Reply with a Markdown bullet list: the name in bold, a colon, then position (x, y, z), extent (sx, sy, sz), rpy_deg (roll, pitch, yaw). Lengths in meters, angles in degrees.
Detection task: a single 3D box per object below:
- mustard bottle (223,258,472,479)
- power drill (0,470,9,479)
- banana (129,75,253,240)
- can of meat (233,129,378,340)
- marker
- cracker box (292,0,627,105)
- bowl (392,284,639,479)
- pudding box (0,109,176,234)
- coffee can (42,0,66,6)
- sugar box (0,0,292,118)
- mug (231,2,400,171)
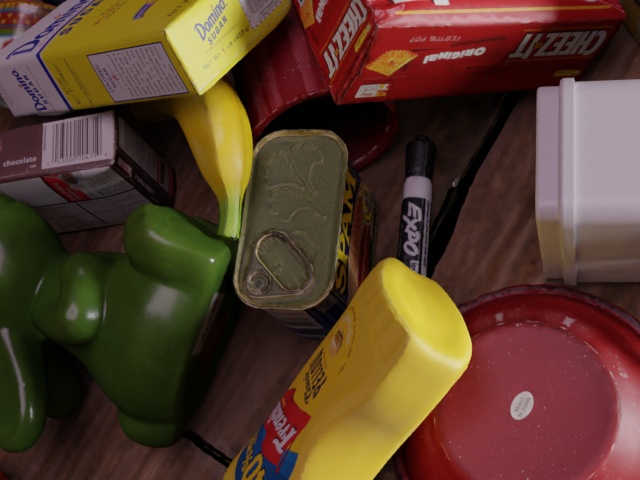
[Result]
- **mustard bottle**: position (0.000, 0.105, 0.556), extent (0.058, 0.096, 0.192), rpy_deg (30, 109, -16)
- **power drill**: position (-0.255, 0.095, 0.668), extent (0.184, 0.057, 0.188), rpy_deg (-34, 62, 8)
- **banana**: position (-0.078, -0.073, 0.626), extent (0.070, 0.037, 0.198), rpy_deg (-63, 31, 16)
- **can of meat**: position (-0.004, 0.001, 0.604), extent (0.057, 0.084, 0.102), rpy_deg (0, 71, 18)
- **marker**: position (0.055, -0.005, 0.623), extent (0.020, 0.020, 0.121), rpy_deg (0, 71, 18)
- **cracker box**: position (0.056, -0.187, 0.618), extent (0.164, 0.072, 0.214), rpy_deg (-8, 62, -25)
- **bowl**: position (0.109, 0.093, 0.551), extent (0.162, 0.055, 0.162), rpy_deg (-6, 69, 16)
- **pudding box**: position (-0.159, -0.038, 0.666), extent (0.114, 0.090, 0.039), rpy_deg (-7, 69, 15)
- **coffee can**: position (-0.114, -0.203, 0.703), extent (0.140, 0.102, 0.103), rpy_deg (7, 73, 20)
- **sugar box**: position (-0.109, -0.117, 0.616), extent (0.177, 0.048, 0.093), rpy_deg (2, 40, 41)
- **mug**: position (0.003, -0.096, 0.634), extent (0.117, 0.093, 0.081), rpy_deg (-24, 60, 14)
